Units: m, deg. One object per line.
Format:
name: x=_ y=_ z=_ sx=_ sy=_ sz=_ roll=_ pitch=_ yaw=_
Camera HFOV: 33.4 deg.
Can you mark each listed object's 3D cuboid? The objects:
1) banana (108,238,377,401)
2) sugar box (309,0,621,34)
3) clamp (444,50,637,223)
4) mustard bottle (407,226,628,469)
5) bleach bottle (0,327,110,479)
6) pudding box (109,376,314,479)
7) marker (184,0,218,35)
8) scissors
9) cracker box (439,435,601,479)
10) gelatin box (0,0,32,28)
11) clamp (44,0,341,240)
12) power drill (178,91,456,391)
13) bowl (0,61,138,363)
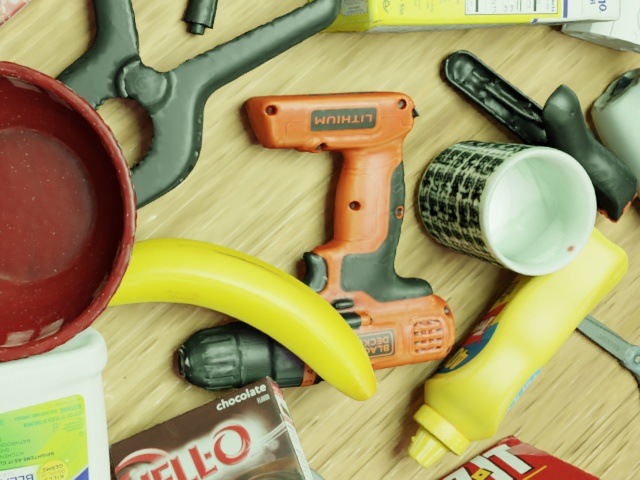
banana: x=-0.049 y=0.041 z=0.630 sx=0.197 sy=0.037 sz=0.070 roll=17 pitch=113 yaw=-12
sugar box: x=0.090 y=-0.156 z=0.674 sx=0.176 sy=0.093 sz=0.048 roll=-8 pitch=102 yaw=-22
clamp: x=0.156 y=-0.069 z=0.724 sx=0.039 sy=0.120 sz=0.171 roll=-47 pitch=134 yaw=2
mustard bottle: x=0.126 y=0.075 z=0.722 sx=0.058 sy=0.096 sz=0.191 roll=39 pitch=85 yaw=2
bleach bottle: x=-0.164 y=0.183 z=0.639 sx=0.102 sy=0.068 sz=0.251 roll=-10 pitch=104 yaw=-19
pudding box: x=-0.063 y=0.147 z=0.645 sx=0.113 sy=0.039 sz=0.090 roll=-23 pitch=64 yaw=2
marker: x=-0.060 y=-0.184 z=0.647 sx=0.020 sy=0.020 sz=0.121 roll=13 pitch=93 yaw=-24
scissors: x=0.240 y=0.111 z=0.818 sx=0.201 sy=0.016 sz=0.096 roll=16 pitch=92 yaw=-23
cracker box: x=0.125 y=0.214 z=0.679 sx=0.164 sy=0.214 sz=0.072 roll=-26 pitch=105 yaw=-17
gelatin box: x=-0.199 y=-0.159 z=0.588 sx=0.073 sy=0.030 sz=0.089 roll=-45 pitch=112 yaw=-11
clamp: x=-0.109 y=-0.101 z=0.623 sx=0.164 sy=0.036 sz=0.210 roll=34 pitch=93 yaw=-7
power drill: x=-0.004 y=0.001 z=0.680 sx=0.184 sy=0.057 sz=0.188 roll=-7 pitch=102 yaw=-18
bowl: x=-0.174 y=-0.017 z=0.588 sx=0.162 sy=0.055 sz=0.162 roll=1 pitch=96 yaw=5
